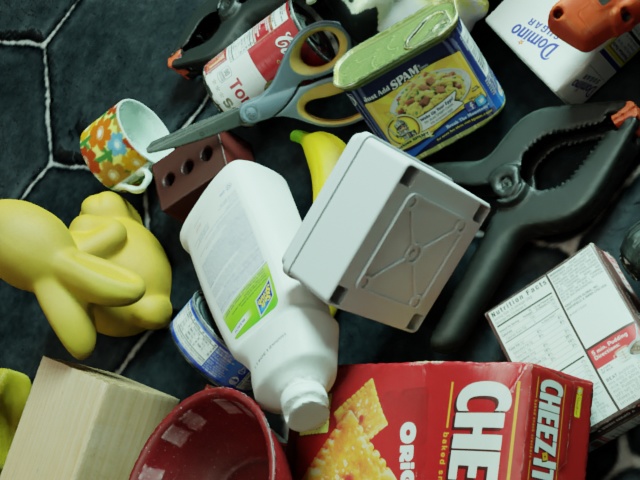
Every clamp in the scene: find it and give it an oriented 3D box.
[{"bbox_3d":[-0.072,-0.217,0.975,0.172,0.039,0.120,-30,45,23],"label":"clamp"},{"bbox_3d":[0.132,-0.039,0.762,0.210,0.036,0.165,-40,53,20],"label":"clamp"}]

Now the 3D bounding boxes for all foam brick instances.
[{"bbox_3d":[-0.099,-0.055,0.926,0.078,0.051,0.053,-32,57,23],"label":"foam brick"}]

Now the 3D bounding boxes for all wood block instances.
[{"bbox_3d":[-0.205,0.212,0.883,0.091,0.090,0.206,13,82,38],"label":"wood block"}]

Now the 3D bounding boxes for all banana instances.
[{"bbox_3d":[0.004,-0.008,0.848,0.070,0.037,0.198,-33,50,54],"label":"banana"}]

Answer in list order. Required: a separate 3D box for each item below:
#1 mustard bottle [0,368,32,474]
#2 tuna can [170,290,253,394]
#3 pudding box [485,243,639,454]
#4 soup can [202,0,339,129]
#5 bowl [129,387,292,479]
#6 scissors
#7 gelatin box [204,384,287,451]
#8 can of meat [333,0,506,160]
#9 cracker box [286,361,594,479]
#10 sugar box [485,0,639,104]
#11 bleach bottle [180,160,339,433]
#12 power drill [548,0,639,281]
[{"bbox_3d":[-0.358,0.185,1.023,0.192,0.058,0.096,-15,64,31],"label":"mustard bottle"},{"bbox_3d":[-0.075,0.080,0.838,0.034,0.086,0.086,-49,52,13],"label":"tuna can"},{"bbox_3d":[0.171,0.072,0.693,0.090,0.039,0.113,-37,53,23],"label":"pudding box"},{"bbox_3d":[-0.041,-0.150,0.908,0.102,0.068,0.068,-33,57,23],"label":"soup can"},{"bbox_3d":[-0.069,0.185,0.726,0.162,0.055,0.162,-28,48,36],"label":"bowl"},{"bbox_3d":[-0.051,-0.124,0.867,0.202,0.016,0.096,-4,112,6],"label":"scissors"},{"bbox_3d":[-0.074,0.168,0.841,0.089,0.030,0.073,34,95,39],"label":"gelatin box"},{"bbox_3d":[0.075,-0.113,0.783,0.102,0.084,0.057,-28,30,19],"label":"can of meat"},{"bbox_3d":[0.062,0.164,0.688,0.214,0.072,0.164,-9,67,49],"label":"cracker box"},{"bbox_3d":[0.212,-0.186,0.753,0.176,0.048,0.093,-46,54,18],"label":"sugar box"},{"bbox_3d":[-0.041,0.047,0.785,0.103,0.068,0.251,-55,32,24],"label":"bleach bottle"},{"bbox_3d":[0.227,-0.089,0.669,0.184,0.057,0.188,-37,75,11],"label":"power drill"}]
